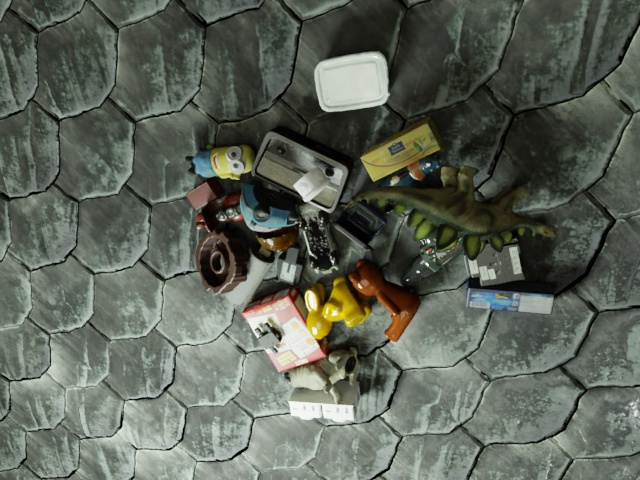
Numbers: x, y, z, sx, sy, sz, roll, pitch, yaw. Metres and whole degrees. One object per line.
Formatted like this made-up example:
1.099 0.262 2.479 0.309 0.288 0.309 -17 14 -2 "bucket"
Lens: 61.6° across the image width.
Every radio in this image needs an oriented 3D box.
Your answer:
-0.040 -0.176 1.311 0.230 0.073 0.131 25 118 2 "radio"

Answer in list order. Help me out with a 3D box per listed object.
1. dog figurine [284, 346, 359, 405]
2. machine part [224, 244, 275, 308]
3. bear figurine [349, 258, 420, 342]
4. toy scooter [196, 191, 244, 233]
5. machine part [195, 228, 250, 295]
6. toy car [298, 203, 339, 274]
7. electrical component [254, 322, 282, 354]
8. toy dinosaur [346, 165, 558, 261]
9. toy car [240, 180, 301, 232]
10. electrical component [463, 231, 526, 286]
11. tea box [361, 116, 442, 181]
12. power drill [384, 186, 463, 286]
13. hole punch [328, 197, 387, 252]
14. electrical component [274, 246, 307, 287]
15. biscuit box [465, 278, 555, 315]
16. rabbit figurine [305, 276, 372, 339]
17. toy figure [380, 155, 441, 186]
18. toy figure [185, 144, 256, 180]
0.001 0.359 1.537 0.191 0.172 0.121 14 139 43 "dog figurine"
-0.195 0.096 1.470 0.079 0.079 0.243 33 118 -1 "machine part"
0.152 0.147 1.379 0.196 0.120 0.131 28 121 3 "bear figurine"
-0.250 -0.069 1.380 0.184 0.135 0.075 -17 106 20 "toy scooter"
-0.263 0.056 1.441 0.180 0.056 0.179 2 93 41 "machine part"
-0.003 -0.004 1.389 0.074 0.056 0.201 -12 111 12 "toy car"
-0.136 0.271 1.482 0.063 0.021 0.094 -30 103 27 "electrical component"
0.300 -0.066 1.194 0.472 0.105 0.198 17 88 -2 "toy dinosaur"
-0.133 -0.070 1.322 0.161 0.109 0.103 13 134 -34 "toy car"
0.418 0.046 1.297 0.134 0.058 0.114 -9 108 18 "electrical component"
0.187 -0.208 1.225 0.170 0.098 0.068 -23 105 25 "tea box"
0.246 -0.013 1.305 0.232 0.086 0.207 -34 97 23 "power drill"
0.096 -0.040 1.321 0.142 0.116 0.092 34 90 1 "hole punch"
-0.078 0.062 1.440 0.075 0.048 0.119 14 116 8 "electrical component"
0.463 0.136 1.322 0.203 0.063 0.059 4 115 14 "biscuit box"
0.027 0.186 1.420 0.173 0.122 0.162 -43 86 18 "rabbit figurine"
0.211 -0.154 1.260 0.154 0.064 0.057 -35 98 25 "toy figure"
-0.248 -0.201 1.354 0.180 0.089 0.082 -4 126 26 "toy figure"
